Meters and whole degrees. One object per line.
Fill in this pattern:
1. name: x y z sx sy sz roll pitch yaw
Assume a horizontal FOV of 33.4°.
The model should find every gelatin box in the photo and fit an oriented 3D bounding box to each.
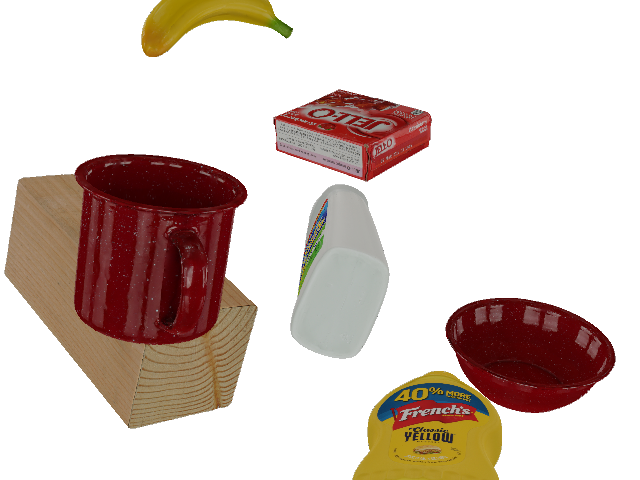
1. gelatin box: 0.023 -0.078 0.765 0.089 0.030 0.073 21 36 37

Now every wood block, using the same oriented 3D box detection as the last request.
1. wood block: -0.148 0.036 0.798 0.090 0.091 0.206 -6 33 -41

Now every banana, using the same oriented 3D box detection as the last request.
1. banana: -0.106 -0.214 1.009 0.070 0.037 0.197 46 39 19

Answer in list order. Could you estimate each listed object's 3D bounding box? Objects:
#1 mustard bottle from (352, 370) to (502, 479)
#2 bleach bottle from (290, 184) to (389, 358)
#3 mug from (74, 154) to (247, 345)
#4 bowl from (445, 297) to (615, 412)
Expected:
1. mustard bottle: 0.080 0.144 0.755 0.096 0.058 0.191 -1 19 11
2. bleach bottle: 0.014 0.012 1.002 0.068 0.103 0.251 20 17 -8
3. mug: -0.086 0.010 0.578 0.093 0.081 0.117 -1 23 -29
4. bowl: 0.198 0.118 1.031 0.162 0.055 0.162 4 27 -2
